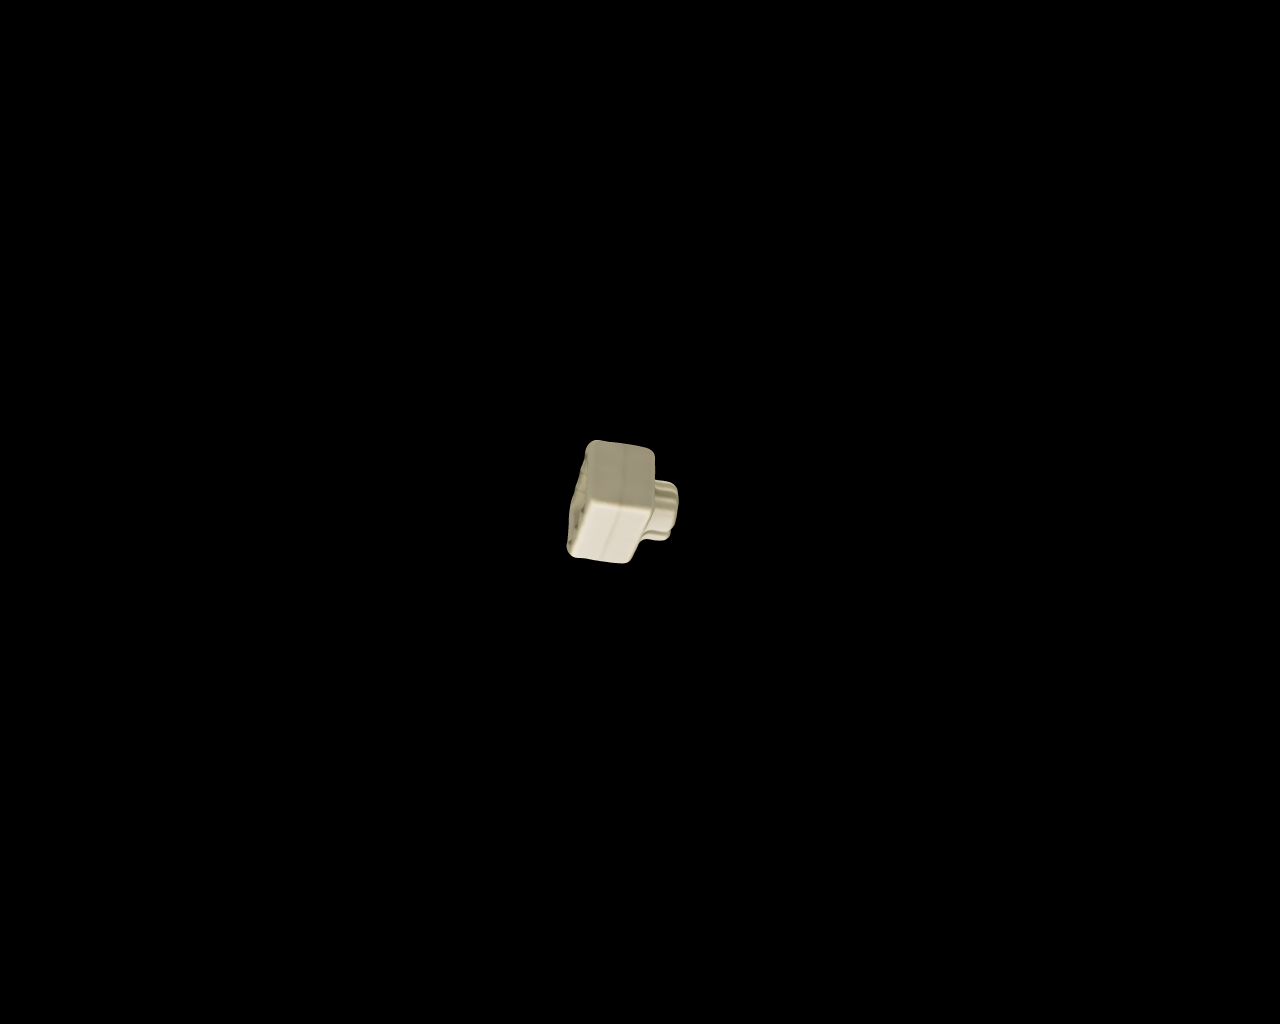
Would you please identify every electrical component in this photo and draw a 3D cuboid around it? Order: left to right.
[{"bbox_3d":[0.001,-0.003,0.650,0.077,0.047,0.065,8,-35,-11],"label":"electrical component"}]
